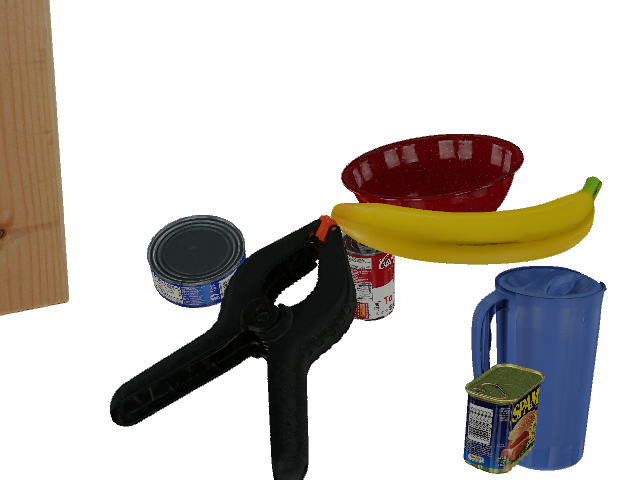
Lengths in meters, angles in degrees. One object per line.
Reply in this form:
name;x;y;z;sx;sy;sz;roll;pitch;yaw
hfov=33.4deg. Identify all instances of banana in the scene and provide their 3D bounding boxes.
banana;0.108;-0.009;0.750;0.197;0.037;0.069;-4;27;-1

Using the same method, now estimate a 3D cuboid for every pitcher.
pitcher;0.273;0.161;1.340;0.149;0.243;0.144;5;16;18

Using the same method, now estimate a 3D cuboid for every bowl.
bowl;0.102;-0.044;0.952;0.162;0.055;0.162;-9;23;3

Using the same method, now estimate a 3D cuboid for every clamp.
clamp;-0.024;0.060;0.598;0.120;0.171;0.039;28;-26;25

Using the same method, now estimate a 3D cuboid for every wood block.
wood block;-0.203;-0.066;0.603;0.090;0.206;0.090;-11;27;-28

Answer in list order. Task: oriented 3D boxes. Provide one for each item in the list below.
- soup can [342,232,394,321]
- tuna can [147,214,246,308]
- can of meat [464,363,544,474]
soup can;0.058;0.040;1.321;0.068;0.102;0.068;-2;32;1
tuna can;-0.107;0.018;0.938;0.086;0.034;0.086;-2;44;2
can of meat;0.191;0.186;1.120;0.058;0.084;0.101;12;18;32
